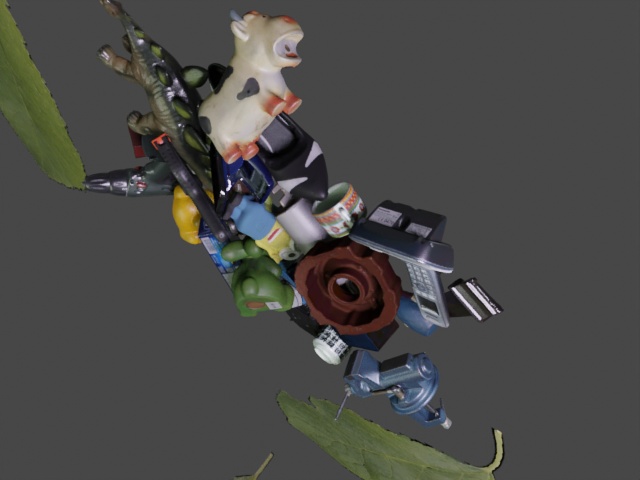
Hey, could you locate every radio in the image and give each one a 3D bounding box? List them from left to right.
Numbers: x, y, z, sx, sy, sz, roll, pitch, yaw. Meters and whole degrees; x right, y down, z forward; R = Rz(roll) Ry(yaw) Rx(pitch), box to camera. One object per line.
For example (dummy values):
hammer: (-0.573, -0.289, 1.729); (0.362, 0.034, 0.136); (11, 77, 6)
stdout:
radio: (0.041, 0.116, 1.076); (0.229, 0.073, 0.131); (52, 155, -12)

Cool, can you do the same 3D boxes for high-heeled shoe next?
high-heeled shoe: (-0.075, -0.161, 0.774); (0.249, 0.086, 0.145); (47, 179, 37)

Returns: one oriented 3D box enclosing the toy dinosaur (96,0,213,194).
toy dinosaur: (-0.256, -0.218, 0.975); (0.199, 0.105, 0.470); (24, 153, 31)

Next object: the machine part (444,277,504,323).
machine part: (0.213, 0.097, 0.823); (0.084, 0.039, 0.139); (42, 154, -9)

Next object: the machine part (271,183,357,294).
machine part: (-0.002, -0.003, 0.948); (0.243, 0.079, 0.079); (51, 154, -14)

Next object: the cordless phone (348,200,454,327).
cordless phone: (0.130, 0.044, 0.792); (0.147, 0.089, 0.184); (21, 143, 41)

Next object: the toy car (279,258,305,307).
toy car: (-0.076, 0.097, 1.187); (0.162, 0.103, 0.109); (37, 155, 19)

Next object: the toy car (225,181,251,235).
toy car: (-0.145, -0.081, 1.022); (0.053, 0.089, 0.202); (53, 160, 27)

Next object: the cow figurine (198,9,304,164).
cow figurine: (-0.090, -0.207, 0.699); (0.127, 0.085, 0.195); (47, 121, 2)

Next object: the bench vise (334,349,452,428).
bench vise: (0.167, 0.314, 1.091); (0.223, 0.129, 0.240); (-36, 111, 30)

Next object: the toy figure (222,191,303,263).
toy figure: (-0.093, -0.032, 0.988); (0.180, 0.089, 0.082); (32, 136, -26)

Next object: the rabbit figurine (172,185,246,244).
rabbit figurine: (-0.228, -0.070, 1.183); (0.173, 0.122, 0.162); (18, 138, 19)

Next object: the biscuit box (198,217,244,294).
biscuit box: (-0.194, 0.032, 1.157); (0.059, 0.063, 0.202); (-12, 134, 9)

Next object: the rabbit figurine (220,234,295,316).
rabbit figurine: (-0.137, 0.052, 1.091); (0.121, 0.170, 0.159); (-15, 150, 17)

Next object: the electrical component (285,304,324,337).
electrical component: (-0.031, 0.166, 1.280); (0.115, 0.058, 0.134); (25, 150, 33)

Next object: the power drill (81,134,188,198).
power drill: (-0.375, -0.151, 1.159); (0.207, 0.232, 0.086); (-43, 55, 47)

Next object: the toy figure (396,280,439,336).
toy figure: (0.136, 0.105, 0.929); (0.155, 0.064, 0.057); (38, -167, 25)

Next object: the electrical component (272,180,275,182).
electrical component: (-0.096, -0.141, 0.913); (0.102, 0.045, 0.078); (47, 156, -6)

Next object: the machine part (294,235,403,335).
machine part: (0.048, 0.075, 0.886); (0.180, 0.056, 0.179); (12, 123, 19)

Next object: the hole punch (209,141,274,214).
hole punch: (-0.131, -0.112, 0.870); (0.142, 0.092, 0.115); (136, 124, -74)
